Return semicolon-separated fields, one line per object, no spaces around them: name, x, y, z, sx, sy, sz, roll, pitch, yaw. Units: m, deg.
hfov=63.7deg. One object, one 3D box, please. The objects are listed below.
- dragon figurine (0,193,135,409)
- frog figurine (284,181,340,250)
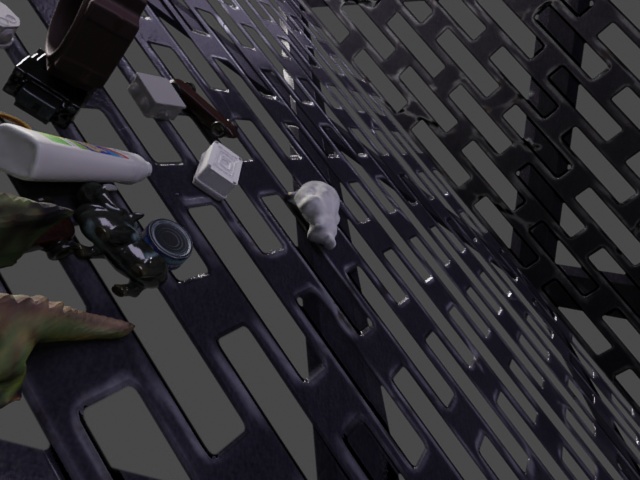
dragon figurine;-0.313;0.055;0.491;0.123;0.239;0.412;52;28;19
frog figurine;0.004;-0.062;1.234;0.135;0.122;0.162;47;7;-49
